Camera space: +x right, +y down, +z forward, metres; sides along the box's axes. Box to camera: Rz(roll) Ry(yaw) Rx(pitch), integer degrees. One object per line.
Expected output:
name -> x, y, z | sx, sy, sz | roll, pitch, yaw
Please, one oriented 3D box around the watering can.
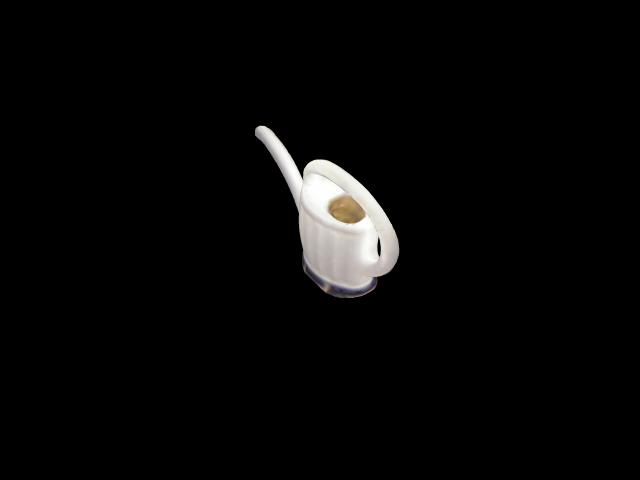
watering can -> 0.003, -0.043, 0.850 | 0.105, 0.219, 0.353 | -26, 47, -27
